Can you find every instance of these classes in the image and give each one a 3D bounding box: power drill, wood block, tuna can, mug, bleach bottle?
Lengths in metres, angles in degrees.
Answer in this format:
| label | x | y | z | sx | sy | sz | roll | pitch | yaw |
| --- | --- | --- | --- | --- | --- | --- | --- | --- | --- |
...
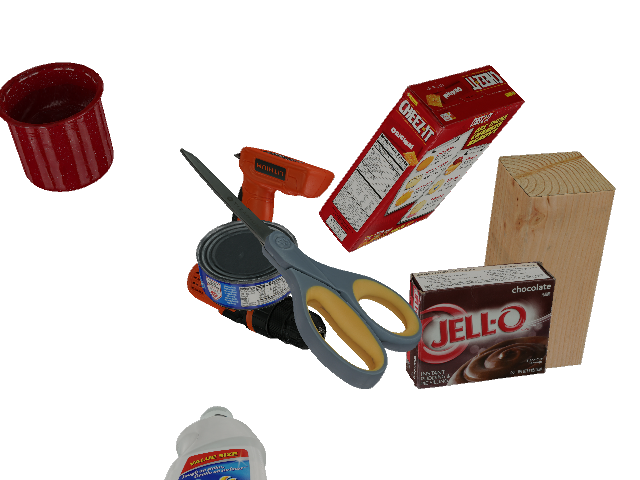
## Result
| label | x | y | z | sx | sy | sz | roll | pitch | yaw |
| --- | --- | --- | --- | --- | --- | --- | --- | --- | --- |
| power drill | -0.049 | 0.006 | 1.129 | 0.185 | 0.188 | 0.057 | 23 | 8 | 33 |
| wood block | 0.225 | 0.023 | 1.090 | 0.090 | 0.206 | 0.090 | -4 | 31 | -11 |
| tuna can | -0.061 | 0.020 | 0.904 | 0.086 | 0.034 | 0.086 | -2 | 38 | 2 |
| mug | -0.233 | -0.105 | 0.949 | 0.093 | 0.081 | 0.117 | -14 | 45 | -8 |
| bleach bottle | -0.091 | 0.214 | 0.838 | 0.102 | 0.068 | 0.251 | -3 | 26 | -4 |

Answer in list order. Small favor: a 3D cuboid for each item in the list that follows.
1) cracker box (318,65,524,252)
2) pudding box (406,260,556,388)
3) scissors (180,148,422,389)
| label | x | y | z | sx | sy | sz | roll | pitch | yaw |
| --- | --- | --- | --- | --- | --- | --- | --- | --- | --- |
| cracker box | 0.112 | -0.095 | 1.225 | 0.163 | 0.072 | 0.214 | -22 | -24 | -45 |
| pudding box | 0.127 | 0.067 | 0.855 | 0.113 | 0.090 | 0.039 | -7 | 29 | -12 |
| scissors | -0.007 | 0.010 | 0.674 | 0.096 | 0.202 | 0.016 | -4 | -42 | -40 |
